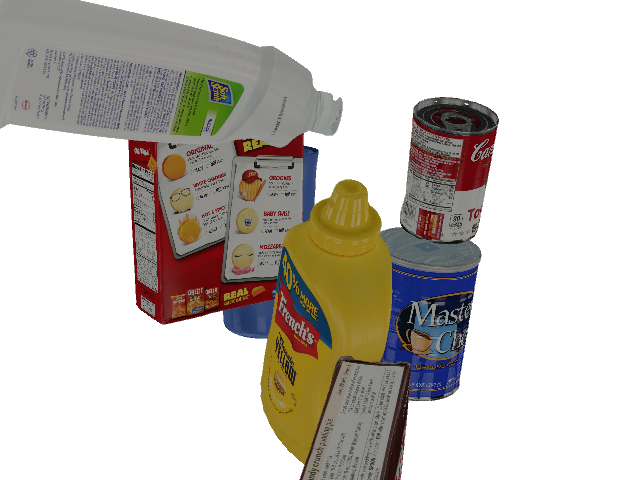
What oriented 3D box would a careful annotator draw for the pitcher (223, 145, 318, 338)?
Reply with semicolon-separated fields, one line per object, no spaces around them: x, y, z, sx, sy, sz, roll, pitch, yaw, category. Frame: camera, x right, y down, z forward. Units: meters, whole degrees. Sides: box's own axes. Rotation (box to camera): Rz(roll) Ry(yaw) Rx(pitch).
-0.070;-0.001;1.356;0.145;0.243;0.148;10;15;37;pitcher

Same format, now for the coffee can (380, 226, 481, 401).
0.094;0.069;1.034;0.103;0.140;0.103;5;20;-2;coffee can

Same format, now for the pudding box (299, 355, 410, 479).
0.014;0.115;0.464;0.039;0.090;0.113;7;24;6;pudding box

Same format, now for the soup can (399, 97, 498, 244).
0.103;-0.056;0.867;0.068;0.102;0.068;4;30;-3;soup can

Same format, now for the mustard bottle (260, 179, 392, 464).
0.005;0.045;0.648;0.058;0.192;0.096;-8;42;-22;mustard bottle

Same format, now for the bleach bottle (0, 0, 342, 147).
-0.110;-0.109;0.772;0.250;0.068;0.103;10;-45;-13;bleach bottle

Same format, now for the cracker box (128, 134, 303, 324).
-0.100;-0.041;1.041;0.163;0.214;0.072;-11;20;-34;cracker box
